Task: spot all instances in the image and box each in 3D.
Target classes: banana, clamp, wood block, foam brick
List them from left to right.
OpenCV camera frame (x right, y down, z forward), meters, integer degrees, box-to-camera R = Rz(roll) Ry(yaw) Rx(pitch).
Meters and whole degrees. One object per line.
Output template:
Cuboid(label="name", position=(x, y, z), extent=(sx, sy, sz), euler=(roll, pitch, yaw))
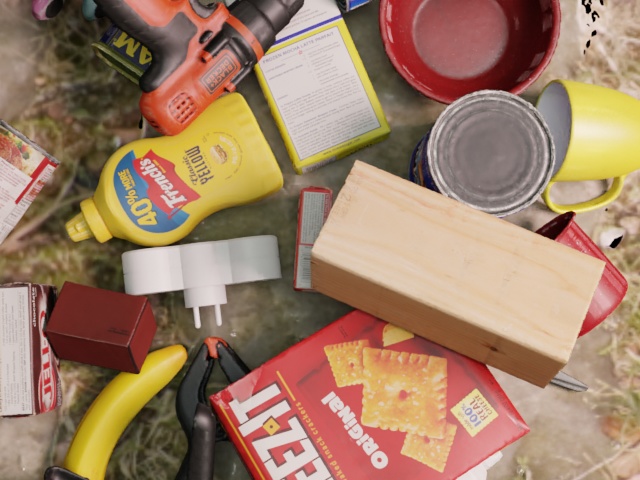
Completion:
Cuboid(label="foam brick", position=(-0.189, 0.077, 0.925), extent=(0.078, 0.051, 0.053), euler=(11, 57, 10))
Cuboid(label="banana", position=(-0.182, 0.177, 0.943), extent=(0.069, 0.037, 0.198), euler=(22, 87, -17))
Cuboid(label="clamp", position=(-0.110, 0.238, 0.902), extent=(0.165, 0.036, 0.210), euler=(-31, 107, 20))
Cuboid(label="clamp", position=(-0.076, 0.172, 0.942), extent=(0.120, 0.039, 0.171), euler=(3, 89, -1))
Cuboid(label="wood block", position=(0.103, 0.028, 0.843), extent=(0.206, 0.091, 0.090), euler=(23, 71, 8))

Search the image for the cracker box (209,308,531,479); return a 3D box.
Cuboid(label="cracker box", position=(0.039, 0.149, 0.888), extent=(0.213, 0.072, 0.164), euler=(-30, 75, -10))

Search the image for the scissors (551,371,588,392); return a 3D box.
Cuboid(label="scissors", position=(0.134, 0.110, 0.960), extent=(0.202, 0.016, 0.096), euler=(37, 84, 3))

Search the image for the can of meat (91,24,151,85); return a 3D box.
Cuboid(label="can of meat", position=(-0.137, -0.175, 0.955), extent=(0.102, 0.057, 0.084), euler=(35, 84, 1))

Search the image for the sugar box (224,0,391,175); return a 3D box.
Cuboid(label="sugar box", position=(-0.013, -0.157, 0.962), extent=(0.093, 0.048, 0.176), euler=(-22, 84, -2))

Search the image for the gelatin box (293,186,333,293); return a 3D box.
Cuboid(label="gelatin box", position=(-0.006, 0.001, 0.937), extent=(0.030, 0.073, 0.089), euler=(4, 85, -2))

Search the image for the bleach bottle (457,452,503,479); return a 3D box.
Cuboid(label="bleach bottle", position=(0.063, 0.267, 0.925), extent=(0.251, 0.068, 0.102), euler=(-41, 80, -5))

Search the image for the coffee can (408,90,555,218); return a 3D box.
Cuboid(label="coffee can", position=(0.133, -0.064, 0.910), extent=(0.103, 0.140, 0.103), euler=(0, 86, -1))

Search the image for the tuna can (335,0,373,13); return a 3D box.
Cuboid(label="tuna can", position=(0.021, -0.248, 0.947), extent=(0.033, 0.086, 0.086), euler=(-23, 87, -4))

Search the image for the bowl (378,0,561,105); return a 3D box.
Cuboid(label="bowl", position=(0.131, -0.194, 0.961), extent=(0.162, 0.055, 0.162), euler=(0, 86, -1))

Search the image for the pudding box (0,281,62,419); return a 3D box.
Cuboid(label="pudding box", position=(-0.251, 0.094, 0.918), extent=(0.039, 0.090, 0.113), euler=(-5, 86, -1))

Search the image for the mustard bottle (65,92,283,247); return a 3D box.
Cuboid(label="mustard bottle", position=(-0.136, -0.048, 0.945), extent=(0.191, 0.058, 0.096), euler=(-26, 88, -2))

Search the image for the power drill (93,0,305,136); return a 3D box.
Cuboid(label="power drill", position=(-0.113, -0.205, 0.869), extent=(0.184, 0.057, 0.187), euler=(-48, 124, -14))

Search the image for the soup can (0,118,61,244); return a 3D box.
Cuboid(label="soup can", position=(-0.286, -0.048, 0.938), extent=(0.068, 0.068, 0.102), euler=(35, 87, 1))

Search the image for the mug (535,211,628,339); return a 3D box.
Cuboid(label="mug", position=(0.204, 0.042, 0.935), extent=(0.117, 0.093, 0.081), euler=(-42, 93, 18))
